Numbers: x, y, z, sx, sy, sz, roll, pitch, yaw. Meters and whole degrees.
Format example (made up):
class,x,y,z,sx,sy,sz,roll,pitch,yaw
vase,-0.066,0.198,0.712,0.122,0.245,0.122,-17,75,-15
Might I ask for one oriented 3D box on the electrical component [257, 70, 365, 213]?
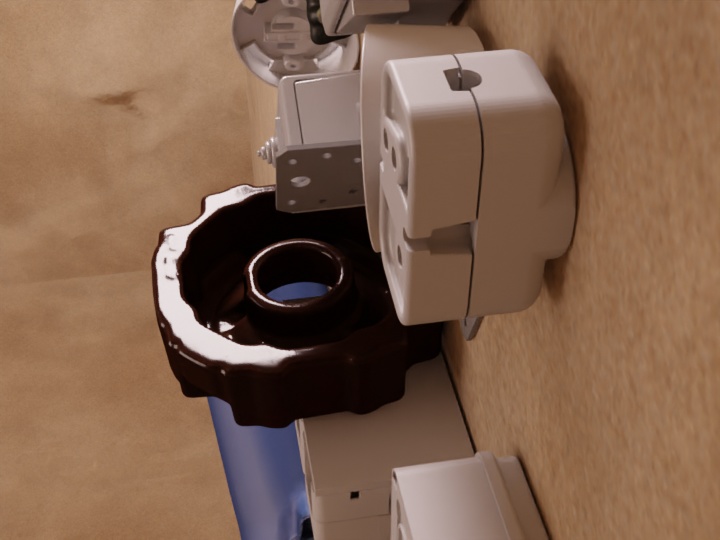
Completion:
class,x,y,z,sx,sy,sz,roll,pitch,yaw
electrical component,-0.009,-0.074,0.601,0.061,0.096,0.061,104,159,-68

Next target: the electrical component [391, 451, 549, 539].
class,x,y,z,sx,sy,sz,roll,pitch,yaw
electrical component,0.049,0.147,0.492,0.078,0.057,0.113,-106,12,-50

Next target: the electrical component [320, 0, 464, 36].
class,x,y,z,sx,sy,sz,roll,pitch,yaw
electrical component,0.015,-0.140,0.484,0.096,0.062,0.061,169,94,-83

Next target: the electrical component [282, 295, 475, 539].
class,x,y,z,sx,sy,sz,roll,pitch,yaw
electrical component,0.007,0.085,0.638,0.150,0.089,0.061,-105,11,-49

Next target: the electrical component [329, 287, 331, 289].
class,x,y,z,sx,sy,sz,roll,pitch,yaw
electrical component,0.000,0.000,0.768,0.073,0.052,0.138,115,148,-77

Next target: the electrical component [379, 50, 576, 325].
class,x,y,z,sx,sy,sz,roll,pitch,yaw
electrical component,0.041,-0.029,0.392,0.053,0.059,0.095,-104,11,-47

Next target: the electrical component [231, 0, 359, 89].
class,x,y,z,sx,sy,sz,roll,pitch,yaw
electrical component,-0.052,-0.191,0.846,0.064,0.099,0.099,-95,4,-45

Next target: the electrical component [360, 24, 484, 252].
class,x,y,z,sx,sy,sz,roll,pitch,yaw
electrical component,0.025,-0.059,0.473,0.099,0.064,0.099,173,90,-83
